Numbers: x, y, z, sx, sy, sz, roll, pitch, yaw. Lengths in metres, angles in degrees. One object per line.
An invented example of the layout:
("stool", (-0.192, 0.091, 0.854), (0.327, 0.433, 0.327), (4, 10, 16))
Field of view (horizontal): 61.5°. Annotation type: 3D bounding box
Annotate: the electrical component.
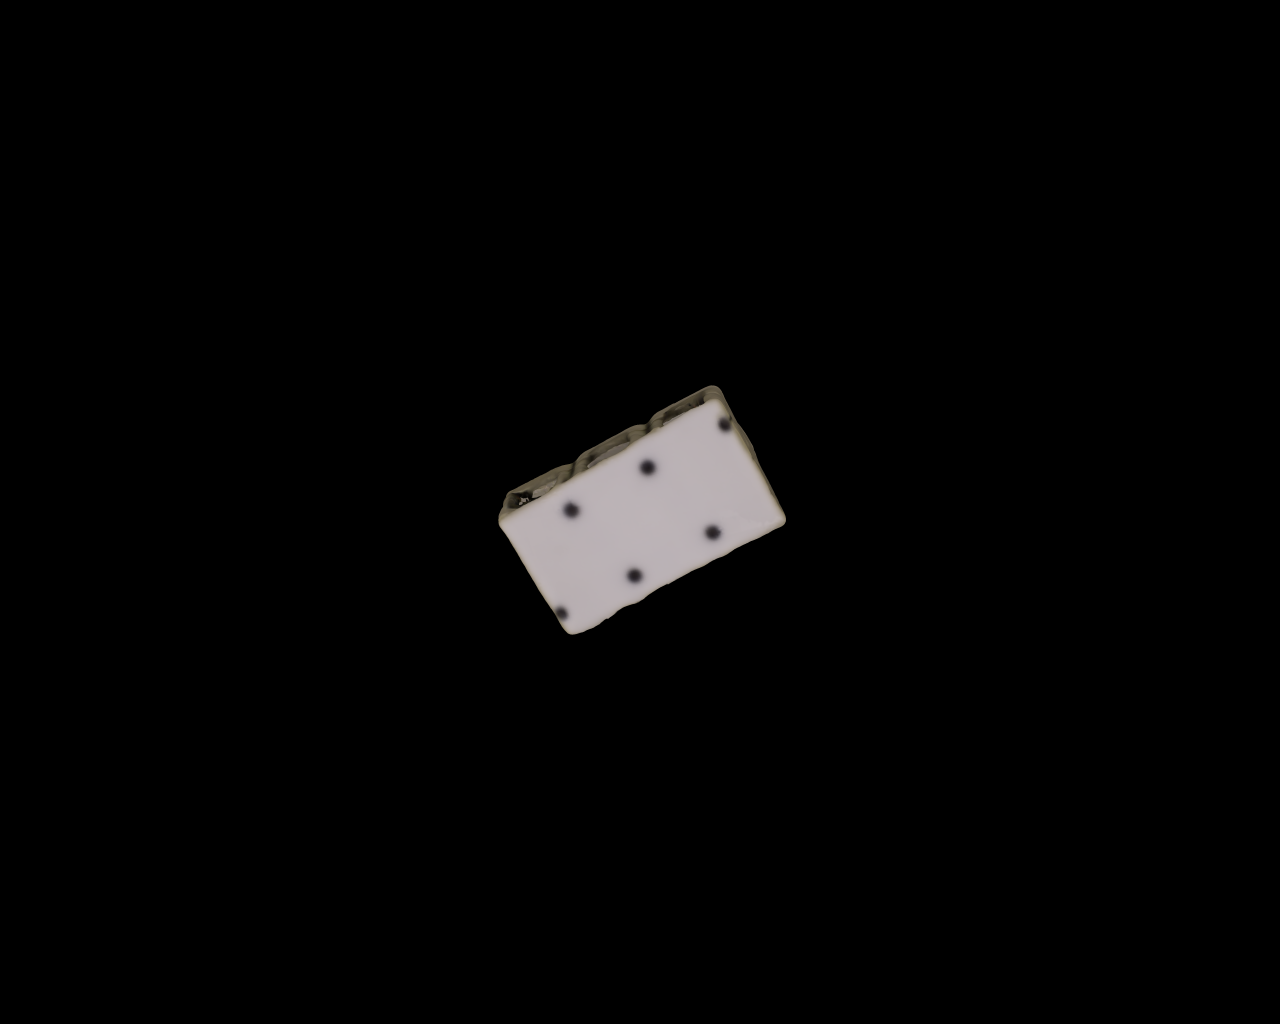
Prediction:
("electrical component", (0.001, -0.003, 0.650), (0.150, 0.089, 0.062), (-27, 14, 7))
